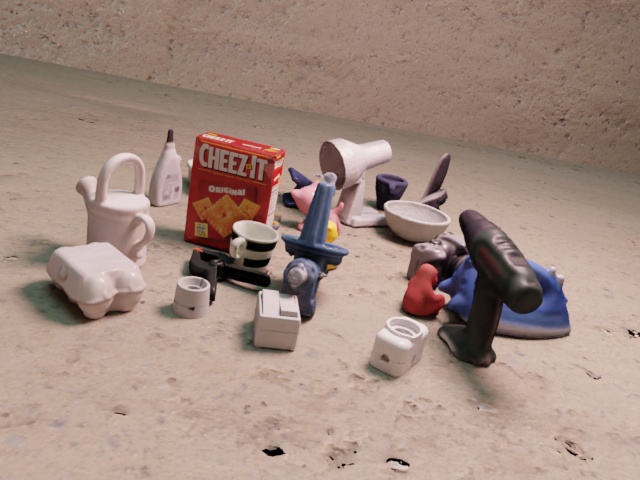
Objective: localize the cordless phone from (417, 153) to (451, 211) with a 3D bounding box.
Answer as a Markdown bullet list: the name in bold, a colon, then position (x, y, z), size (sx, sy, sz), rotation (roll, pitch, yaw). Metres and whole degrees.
- **cordless phone**: position (0.312, -0.148, 1.590), size (0.094, 0.185, 0.148), rotation (17, 21, 15)

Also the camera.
- **camera**: position (0.275, 0.049, 1.169), size (0.144, 0.101, 0.136), rotation (-6, 27, -39)

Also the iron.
- **iron**: position (0.357, 0.090, 1.047), size (0.258, 0.141, 0.118), rotation (10, 20, -6)

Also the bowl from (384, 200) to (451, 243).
- **bowl**: position (0.233, -0.038, 1.413), size (0.167, 0.075, 0.167), rotation (10, 20, -4)

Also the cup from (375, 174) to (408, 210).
- **cup**: position (0.192, -0.125, 1.594), size (0.091, 0.095, 0.118), rotation (12, 20, 1)

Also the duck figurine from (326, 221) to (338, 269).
- **duck figurine**: position (0.011, 0.004, 1.164), size (0.077, 0.086, 0.104), rotation (7, 21, -12)

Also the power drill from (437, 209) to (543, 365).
- **power drill**: position (0.261, 0.081, 0.924), size (0.076, 0.208, 0.229), rotation (5, 21, -18)

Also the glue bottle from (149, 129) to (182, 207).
- **glue bottle**: position (-0.342, -0.163, 1.287), size (0.037, 0.173, 0.078), rotation (23, 23, 27)

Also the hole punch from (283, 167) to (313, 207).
- **hole punch**: position (-0.041, -0.137, 1.500), size (0.101, 0.091, 0.108), rotation (7, 21, -13)

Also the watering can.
- **watering can**: position (-0.346, -0.055, 0.967), size (0.172, 0.194, 0.101), rotation (14, 20, 6)

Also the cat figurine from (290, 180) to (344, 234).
- **cat figurine**: position (-0.006, -0.076, 1.321), size (0.127, 0.118, 0.067), rotation (16, 21, 11)

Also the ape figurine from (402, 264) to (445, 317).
- **ape figurine**: position (0.188, 0.087, 1.034), size (0.076, 0.092, 0.077), rotation (-1, 24, -30)

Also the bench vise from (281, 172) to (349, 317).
- **bench vise**: position (-0.001, 0.006, 0.959), size (0.121, 0.220, 0.207), rotation (8, 21, -10)

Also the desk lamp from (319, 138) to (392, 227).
- **desk lamp**: position (0.091, -0.147, 1.425), size (0.204, 0.213, 0.117), rotation (-3, 25, -34)

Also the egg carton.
- **egg carton**: position (-0.337, 0.056, 0.858), size (0.149, 0.069, 0.107), rotation (27, 26, 36)
